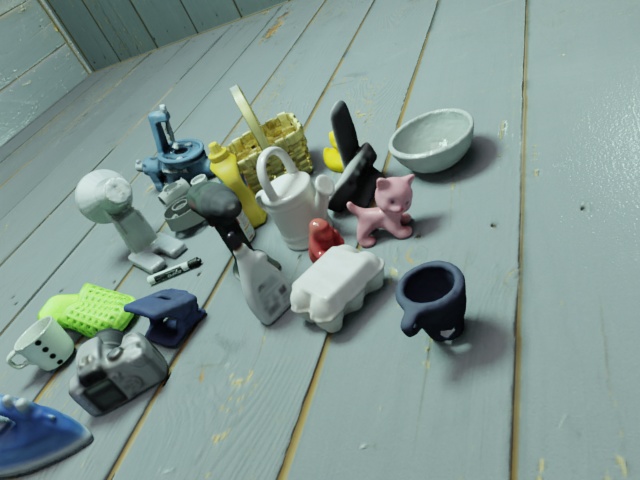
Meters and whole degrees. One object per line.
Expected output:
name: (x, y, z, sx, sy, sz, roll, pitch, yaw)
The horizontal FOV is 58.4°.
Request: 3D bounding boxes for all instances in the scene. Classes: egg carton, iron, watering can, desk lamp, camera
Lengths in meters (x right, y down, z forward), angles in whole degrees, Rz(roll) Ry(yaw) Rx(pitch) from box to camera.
egg carton: (0.027, 0.072, 0.896, 0.150, 0.070, 0.107, -44, 36, -24)
iron: (-0.497, 0.286, 0.904, 0.257, 0.142, 0.118, -13, 36, 20)
watering can: (-0.050, -0.085, 1.051, 0.172, 0.194, 0.101, -15, 35, 18)
desk lamp: (-0.420, -0.053, 1.249, 0.202, 0.214, 0.118, 16, 52, 47)
camera: (-0.345, 0.195, 0.960, 0.143, 0.101, 0.136, -29, 33, -2)

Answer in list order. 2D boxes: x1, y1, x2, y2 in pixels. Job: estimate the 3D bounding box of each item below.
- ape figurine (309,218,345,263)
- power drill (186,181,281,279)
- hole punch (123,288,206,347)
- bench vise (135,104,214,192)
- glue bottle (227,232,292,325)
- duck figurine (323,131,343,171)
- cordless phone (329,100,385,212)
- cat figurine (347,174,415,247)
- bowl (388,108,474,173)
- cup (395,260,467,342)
ape figurine: (0.009, 0.004, 0.982, 0.075, 0.092, 0.078, 0, 42, 36)
power drill: (-0.155, -0.018, 1.019, 0.076, 0.209, 0.228, -38, 35, -16)
hole punch: (-0.277, 0.123, 1.021, 0.108, 0.091, 0.101, 5, 45, 40)
bench vise: (-0.398, -0.228, 1.468, 0.207, 0.220, 0.121, -24, 33, 5)
glue bottle: (-0.103, 0.053, 0.917, 0.078, 0.173, 0.037, -44, 37, -23)
duck figurine: (0.046, -0.202, 1.243, 0.104, 0.086, 0.078, 2, 43, 37)
cordless phone: (0.042, -0.159, 1.096, 0.093, 0.185, 0.148, -5, 39, 31)
cat figurine: (0.108, -0.060, 0.975, 0.127, 0.118, 0.067, -16, 35, 17)
bowl: (0.220, -0.178, 1.099, 0.167, 0.075, 0.167, -18, 34, 13)
cup: (0.149, 0.098, 0.750, 0.091, 0.095, 0.118, 7, 46, 41)
